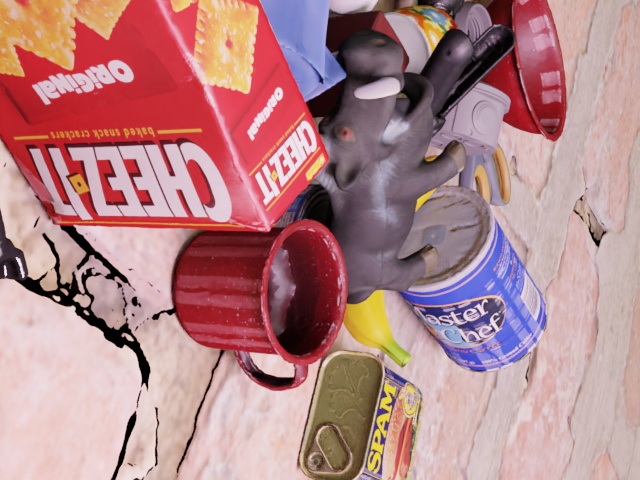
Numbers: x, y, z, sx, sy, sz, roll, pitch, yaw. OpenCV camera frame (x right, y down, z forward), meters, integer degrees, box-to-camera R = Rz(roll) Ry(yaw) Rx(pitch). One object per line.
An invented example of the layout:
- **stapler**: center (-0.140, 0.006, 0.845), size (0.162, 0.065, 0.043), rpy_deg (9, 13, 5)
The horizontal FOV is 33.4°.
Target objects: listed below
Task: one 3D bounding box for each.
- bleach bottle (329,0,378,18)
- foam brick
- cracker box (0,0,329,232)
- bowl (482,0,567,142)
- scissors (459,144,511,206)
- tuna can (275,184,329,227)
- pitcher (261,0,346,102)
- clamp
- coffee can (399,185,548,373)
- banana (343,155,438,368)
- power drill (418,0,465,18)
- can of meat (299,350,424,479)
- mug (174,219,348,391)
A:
- **bleach bottle**: center (0.033, -0.261, 0.740), size (0.068, 0.102, 0.251), rpy_deg (-1, 132, -18)
- **foam brick**: center (0.016, -0.127, 0.776), size (0.051, 0.078, 0.053), rpy_deg (51, 51, -40)
- **cracker box**: center (-0.111, -0.105, 0.521), size (0.072, 0.164, 0.213), rpy_deg (-52, 130, -38)
- **bowl**: center (0.188, -0.170, 1.024), size (0.161, 0.055, 0.162), rpy_deg (24, 62, -58)
- **scissors**: center (0.140, -0.102, 1.006), size (0.096, 0.016, 0.201), rpy_deg (-58, 134, -36)
- **tuna can**: center (-0.005, 0.001, 0.788), size (0.085, 0.034, 0.086), rpy_deg (-1, 92, -55)
- **pitcher**: center (-0.059, -0.209, 0.640), size (0.149, 0.145, 0.243), rpy_deg (36, 58, -63)
- **clamp**: center (0.074, -0.097, 0.798), size (0.172, 0.039, 0.120), rpy_deg (-50, 162, 18)
- **coffee can**: center (0.123, 0.035, 0.911), size (0.140, 0.103, 0.102), rpy_deg (51, 52, -43)
- **banana**: center (0.053, 0.008, 0.847), size (0.037, 0.069, 0.197), rpy_deg (117, -11, -60)
- **power drill**: center (0.126, -0.293, 0.858), size (0.188, 0.057, 0.184), rpy_deg (119, -17, -60)
- **can of meat**: center (0.036, 0.147, 0.832), size (0.083, 0.058, 0.102), rpy_deg (37, 62, -52)
- **mug**: center (-0.038, 0.044, 0.700), size (0.093, 0.082, 0.117), rpy_deg (-33, 117, -50)
